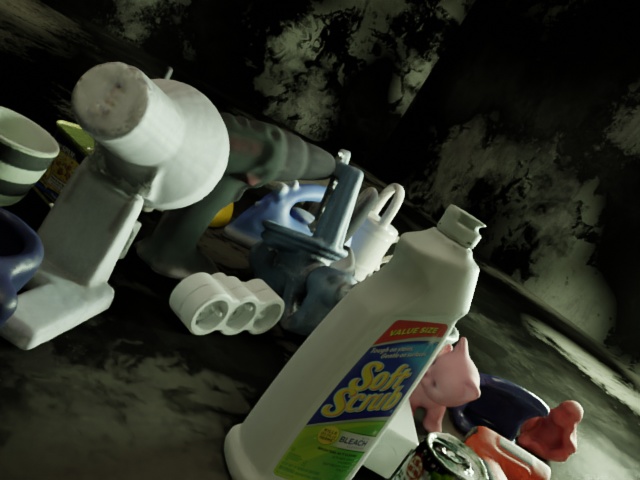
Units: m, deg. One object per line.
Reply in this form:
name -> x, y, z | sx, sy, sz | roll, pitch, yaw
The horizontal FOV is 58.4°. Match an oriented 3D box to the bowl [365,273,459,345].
bowl -> 0.122, 0.126, 0.869 | 0.167, 0.074, 0.167 | 31, 13, -8

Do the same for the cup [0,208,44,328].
cup -> -0.225, 0.035, 0.347 | 0.117, 0.095, 0.092 | 40, 15, 30

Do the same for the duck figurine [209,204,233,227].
duck figurine -> -0.168, -0.073, 0.898 | 0.077, 0.086, 0.105 | 40, 15, 29

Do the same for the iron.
iron -> -0.032, -0.039, 0.965 | 0.259, 0.141, 0.118 | 17, 20, -49

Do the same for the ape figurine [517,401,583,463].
ape figurine -> 0.334, 0.265, 0.812 | 0.076, 0.092, 0.077 | 18, 19, -47

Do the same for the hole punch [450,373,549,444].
hole punch -> 0.230, 0.213, 0.764 | 0.109, 0.091, 0.101 | 30, 13, -11

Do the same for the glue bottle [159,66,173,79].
glue bottle -> -0.276, -0.198, 0.912 | 0.037, 0.173, 0.078 | 37, 14, 19

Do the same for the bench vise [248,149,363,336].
bench vise -> 0.013, 0.004, 0.739 | 0.206, 0.219, 0.122 | 40, 15, 30

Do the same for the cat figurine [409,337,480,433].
cat figurine -> 0.148, 0.166, 0.687 | 0.067, 0.117, 0.128 | 32, 13, 1

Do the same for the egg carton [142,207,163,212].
egg carton -> -0.255, -0.099, 0.829 | 0.150, 0.069, 0.107 | 38, 14, 24

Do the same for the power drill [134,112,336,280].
power drill -> -0.113, -0.051, 0.673 | 0.230, 0.208, 0.075 | 22, 16, -39

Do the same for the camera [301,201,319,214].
camera -> 0.034, -0.040, 1.217 | 0.137, 0.100, 0.143 | 27, 14, -20

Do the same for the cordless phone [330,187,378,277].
cordless phone -> 0.026, 0.002, 0.852 | 0.094, 0.185, 0.147 | 30, 13, -9

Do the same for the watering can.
watering can -> 0.093, -0.027, 1.099 | 0.173, 0.194, 0.100 | 23, 16, -36

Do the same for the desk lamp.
desk lamp -> -0.177, -0.044, 0.484 | 0.118, 0.213, 0.203 | 32, 13, 1
